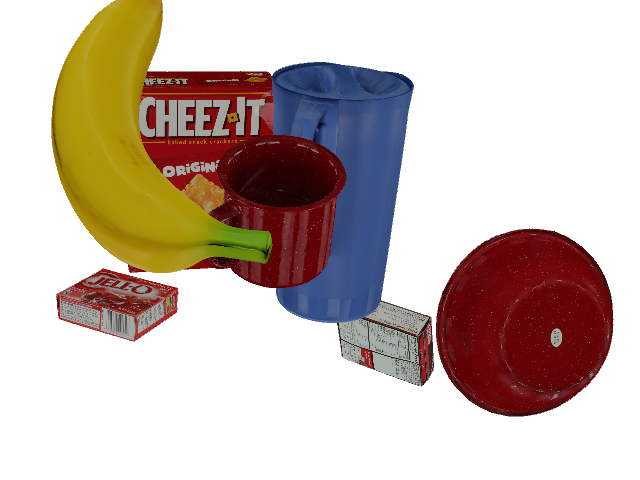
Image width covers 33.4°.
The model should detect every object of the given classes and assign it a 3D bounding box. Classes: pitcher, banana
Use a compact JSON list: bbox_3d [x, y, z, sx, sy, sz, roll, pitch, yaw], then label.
[{"bbox_3d":[0.010,-0.043,1.036,0.149,0.243,0.145,-8,26,-25],"label":"pitcher"},{"bbox_3d":[-0.082,-0.048,0.461,0.069,0.037,0.198,-8,45,-20],"label":"banana"}]

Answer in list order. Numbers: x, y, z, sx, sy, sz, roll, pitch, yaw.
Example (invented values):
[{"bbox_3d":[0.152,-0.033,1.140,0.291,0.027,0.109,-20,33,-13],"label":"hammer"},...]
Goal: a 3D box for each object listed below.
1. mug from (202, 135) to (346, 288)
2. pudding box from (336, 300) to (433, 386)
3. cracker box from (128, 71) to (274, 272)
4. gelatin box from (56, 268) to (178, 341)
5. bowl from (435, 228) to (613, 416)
[{"bbox_3d":[-0.040,-0.014,0.783,0.117,0.081,0.093,-27,50,-33],"label":"mug"},{"bbox_3d":[0.076,0.114,1.249,0.114,0.090,0.039,16,46,24],"label":"pudding box"},{"bbox_3d":[-0.134,-0.075,1.179,0.164,0.214,0.072,-2,24,-13],"label":"cracker box"},{"bbox_3d":[-0.190,0.058,1.001,0.089,0.030,0.073,14,23,22],"label":"gelatin box"},{"bbox_3d":[0.179,0.073,0.873,0.162,0.162,0.055,0,8,-14],"label":"bowl"}]
